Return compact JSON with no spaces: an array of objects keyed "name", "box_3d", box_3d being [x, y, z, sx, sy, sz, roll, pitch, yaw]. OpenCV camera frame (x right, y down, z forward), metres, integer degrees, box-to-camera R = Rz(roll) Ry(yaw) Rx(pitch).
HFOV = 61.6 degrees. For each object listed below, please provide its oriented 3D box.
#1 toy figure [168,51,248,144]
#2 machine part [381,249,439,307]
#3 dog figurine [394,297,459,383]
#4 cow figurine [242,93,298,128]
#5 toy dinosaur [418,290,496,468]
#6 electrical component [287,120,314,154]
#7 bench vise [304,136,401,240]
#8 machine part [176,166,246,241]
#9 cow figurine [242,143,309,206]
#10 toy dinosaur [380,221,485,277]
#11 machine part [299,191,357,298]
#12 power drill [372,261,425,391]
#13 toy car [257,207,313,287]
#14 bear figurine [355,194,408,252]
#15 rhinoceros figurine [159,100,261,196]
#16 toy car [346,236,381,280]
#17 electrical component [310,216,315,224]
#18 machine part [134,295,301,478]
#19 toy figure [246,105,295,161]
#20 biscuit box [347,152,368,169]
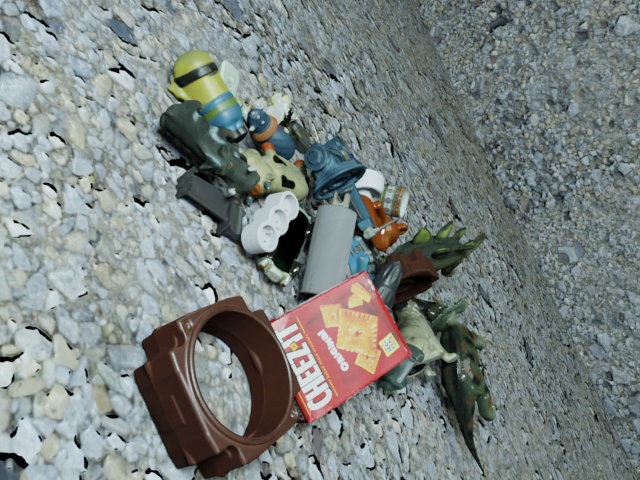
[{"name":"toy figure","box_3d":[-0.199,-0.262,0.991,0.180,0.089,0.082,54,23,-7]},{"name":"machine part","box_3d":[0.166,0.088,1.158,0.179,0.179,0.056,17,44,-51]},{"name":"dog figurine","box_3d":[0.192,0.206,1.193,0.172,0.121,0.191,24,31,-51]},{"name":"cow figurine","box_3d":[-0.097,-0.265,1.171,0.098,0.068,0.167,62,32,-9]},{"name":"toy dinosaur","box_3d":[0.322,0.291,1.245,0.192,0.131,0.405,43,31,-38]},{"name":"electrical component","box_3d":[-0.040,-0.239,1.258,0.102,0.045,0.078,43,35,-28]},{"name":"bench vise","box_3d":[0.054,-0.104,1.110,0.240,0.129,0.223,61,7,14]},{"name":"machine part","box_3d":[-0.179,-0.060,0.898,0.138,0.039,0.084,42,40,-32]},{"name":"cow figurine","box_3d":[-0.095,-0.117,1.035,0.194,0.085,0.127,21,43,-51]},{"name":"toy dinosaur","box_3d":[0.237,0.042,1.286,0.471,0.198,0.105,-18,65,-27]},{"name":"machine part","box_3d":[0.016,0.025,0.984,0.079,0.079,0.243,26,71,-45]},{"name":"power drill","box_3d":[0.124,0.180,1.020,0.232,0.086,0.207,-52,135,-18]},{"name":"toy car","box_3d":[-0.063,0.006,0.998,0.073,0.056,0.202,42,37,-18]},{"name":"bear figurine","box_3d":[0.119,-0.017,1.242,0.195,0.120,0.132,41,39,-41]},{"name":"rhinoceros figurine","box_3d":[-0.178,-0.155,0.901,0.190,0.073,0.112,44,9,-12]},{"name":"toy car","box_3d":[0.054,0.075,1.056,0.103,0.161,0.109,-12,44,-17]},{"name":"electrical component","box_3d":[-0.002,-0.003,1.100,0.093,0.021,0.063,70,14,-49]},{"name":"machine part","box_3d":[-0.126,0.186,0.714,0.201,0.087,0.201,-16,78,-61]},{"name":"toy figure","box_3d":[-0.102,-0.209,1.059,0.154,0.058,0.064,44,52,-54]},{"name":"biscuit box","box_3d":[0.082,-0.165,1.365,0.202,0.059,0.063,32,40,-40]}]
